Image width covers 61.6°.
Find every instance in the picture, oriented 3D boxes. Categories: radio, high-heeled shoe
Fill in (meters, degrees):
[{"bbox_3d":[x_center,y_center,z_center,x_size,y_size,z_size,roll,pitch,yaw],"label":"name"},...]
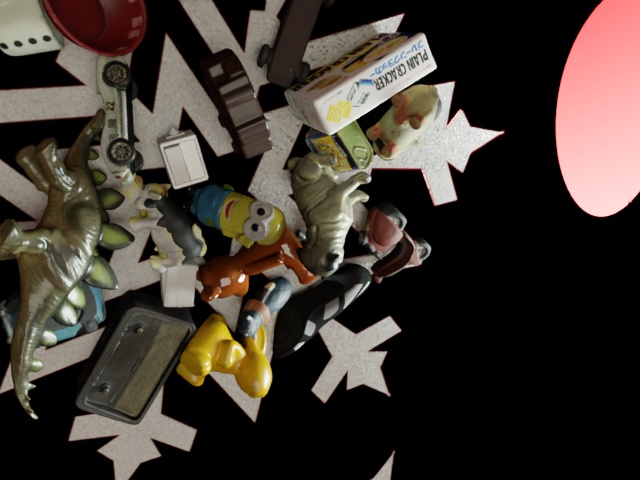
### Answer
[{"bbox_3d":[-0.340,0.213,0.980,0.131,0.073,0.229,27,97,-28],"label":"radio"},{"bbox_3d":[0.005,0.147,1.108,0.145,0.086,0.248,9,123,-48],"label":"high-heeled shoe"}]

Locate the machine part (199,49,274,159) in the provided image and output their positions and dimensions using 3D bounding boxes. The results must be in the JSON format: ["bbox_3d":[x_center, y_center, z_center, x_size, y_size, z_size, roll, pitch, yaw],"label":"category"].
[{"bbox_3d":[-0.134,-0.213,0.849,0.056,0.179,0.179,-25,117,-9],"label":"machine part"}]

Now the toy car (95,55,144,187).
[{"bbox_3d":[-0.304,-0.182,0.811,0.056,0.073,0.201,-4,87,-8],"label":"toy car"}]

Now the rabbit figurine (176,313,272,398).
[{"bbox_3d":[-0.163,0.226,1.019,0.173,0.162,0.121,32,135,5],"label":"rabbit figurine"}]

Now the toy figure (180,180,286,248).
[{"bbox_3d":[-0.145,-0.048,0.920,0.180,0.089,0.082,17,109,18],"label":"toy figure"}]

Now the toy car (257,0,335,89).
[{"bbox_3d":[-0.040,-0.355,0.897,0.089,0.053,0.202,17,98,-22],"label":"toy car"}]

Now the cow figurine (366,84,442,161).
[{"bbox_3d":[0.151,-0.207,0.970,0.127,0.195,0.085,-36,83,-29],"label":"cow figurine"}]

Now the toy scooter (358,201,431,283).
[{"bbox_3d":[0.137,0.015,1.101,0.135,0.075,0.183,-44,123,3],"label":"toy scooter"}]

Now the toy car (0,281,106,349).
[{"bbox_3d":[-0.445,0.118,0.878,0.161,0.103,0.109,-25,100,-48],"label":"toy car"}]

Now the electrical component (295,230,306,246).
[{"bbox_3d":[-0.002,-0.003,1.064,0.094,0.021,0.063,38,92,-29],"label":"electrical component"}]

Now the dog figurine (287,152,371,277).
[{"bbox_3d":[-0.014,-0.045,0.951,0.190,0.173,0.121,-60,157,-19],"label":"dog figurine"}]

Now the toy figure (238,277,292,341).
[{"bbox_3d":[-0.108,0.128,1.012,0.064,0.058,0.154,59,42,-13],"label":"toy figure"}]

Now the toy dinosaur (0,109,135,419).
[{"bbox_3d":[-0.394,0.019,0.805,0.198,0.105,0.471,33,68,-46],"label":"toy dinosaur"}]

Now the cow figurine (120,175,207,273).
[{"bbox_3d":[-0.255,-0.035,0.878,0.098,0.068,0.167,-13,117,12],"label":"cow figurine"}]

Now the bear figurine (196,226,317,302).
[{"bbox_3d":[-0.121,0.057,0.985,0.196,0.120,0.131,-39,123,-3],"label":"bear figurine"}]
